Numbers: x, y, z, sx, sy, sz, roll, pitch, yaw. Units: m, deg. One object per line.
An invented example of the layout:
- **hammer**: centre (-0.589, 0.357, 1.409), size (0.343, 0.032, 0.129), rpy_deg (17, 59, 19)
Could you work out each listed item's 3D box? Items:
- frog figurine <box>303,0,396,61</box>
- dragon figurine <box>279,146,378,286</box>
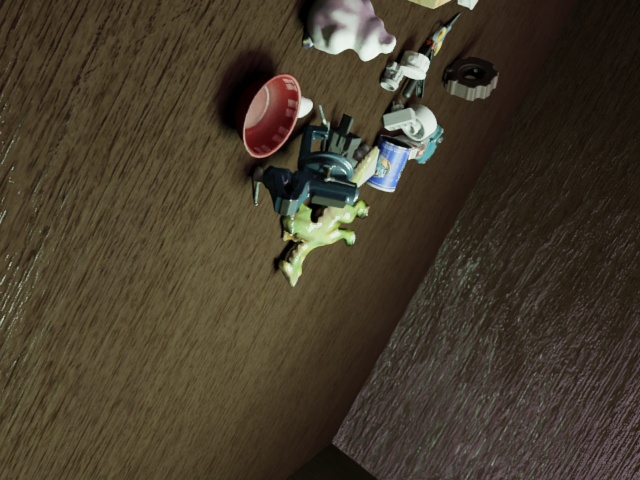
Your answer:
- **frog figurine**: centre (0.058, -0.391, 0.947), size (0.140, 0.161, 0.120), rpy_deg (-45, 152, -31)
- **dragon figurine**: centre (0.004, -0.067, 1.327), size (0.243, 0.123, 0.405), rpy_deg (-4, 121, -54)
